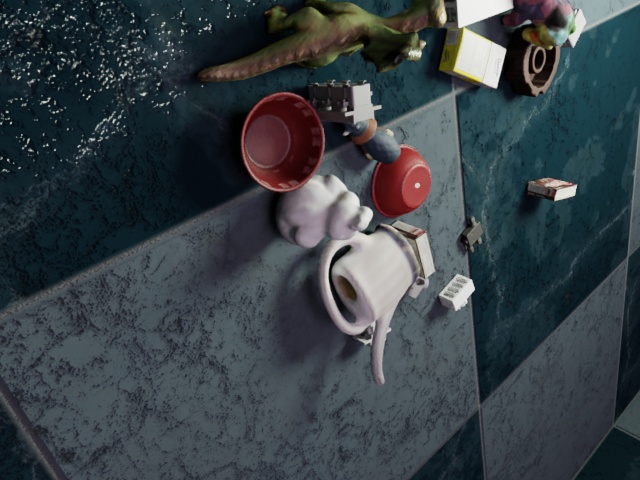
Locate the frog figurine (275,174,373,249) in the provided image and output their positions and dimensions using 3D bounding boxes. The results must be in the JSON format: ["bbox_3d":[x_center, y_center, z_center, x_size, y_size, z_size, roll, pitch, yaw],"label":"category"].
[{"bbox_3d":[0.003,-0.045,0.885,0.139,0.161,0.120,-53,129,-13],"label":"frog figurine"}]

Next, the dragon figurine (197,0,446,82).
[{"bbox_3d":[0.040,-0.301,0.783,0.416,0.245,0.119,-37,131,-27],"label":"dragon figurine"}]

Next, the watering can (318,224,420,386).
[{"bbox_3d":[0.116,0.117,1.064,0.227,0.104,0.342,-38,117,-25],"label":"watering can"}]
